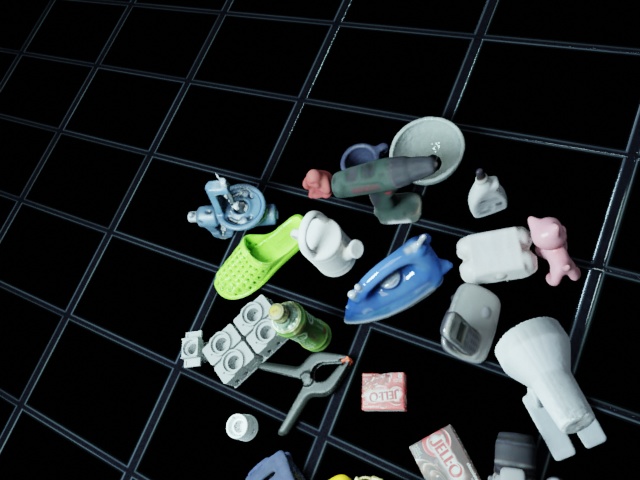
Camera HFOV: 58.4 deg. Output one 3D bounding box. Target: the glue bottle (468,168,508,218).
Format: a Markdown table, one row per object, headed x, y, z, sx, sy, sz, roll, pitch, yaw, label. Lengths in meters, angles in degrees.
| x | y | z | sx | sy | sz | roll | pitch | yaw | label |
| --- | --- | --- | --- | --- | --- | --- | --- | --- | --- |
| 0.332 | -0.101 | 1.153 | 0.078 | 0.173 | 0.037 | -19 | 63 | 14 | glue bottle |

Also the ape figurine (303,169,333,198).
| x | y | z | sx | sy | sz | roll | pitch | yaw | label |
| --- | --- | --- | --- | --- | --- | --- | --- | --- | --- |
| -0.006 | -0.138 | 1.352 | 0.076 | 0.092 | 0.077 | -44 | 60 | 0 | ape figurine |

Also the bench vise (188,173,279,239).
| x | y | z | sx | sy | sz | roll | pitch | yaw | label |
| --- | --- | --- | --- | --- | --- | --- | --- | --- | --- |
| -0.226 | -0.069 | 1.337 | 0.207 | 0.220 | 0.121 | -25 | 61 | 11 | bench vise |

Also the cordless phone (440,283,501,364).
| x | y | z | sx | sy | sz | roll | pitch | yaw | label |
| --- | --- | --- | --- | --- | --- | --- | --- | --- | --- |
| 0.273 | 0.144 | 1.068 | 0.093 | 0.185 | 0.148 | 11 | 73 | 26 | cordless phone |

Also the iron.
| x | y | z | sx | sy | sz | roll | pitch | yaw | label |
| --- | --- | --- | --- | --- | --- | --- | --- | --- | --- |
| 0.136 | 0.081 | 1.175 | 0.258 | 0.142 | 0.118 | -37 | 60 | 4 | iron |

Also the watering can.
| x | y | z | sx | sy | sz | roll | pitch | yaw | label |
| --- | --- | --- | --- | --- | --- | --- | --- | --- | --- |
| 0.012 | 0.002 | 1.227 | 0.172 | 0.194 | 0.101 | -7 | 66 | 20 | watering can |

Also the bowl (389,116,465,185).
| x | y | z | sx | sy | sz | roll | pitch | yaw | label |
| --- | --- | --- | --- | --- | --- | --- | --- | --- | --- |
| 0.244 | -0.187 | 1.282 | 0.167 | 0.075 | 0.167 | -8 | 66 | 19 | bowl |

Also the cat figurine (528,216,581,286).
| x | y | z | sx | sy | sz | roll | pitch | yaw | label |
| --- | --- | --- | --- | --- | --- | --- | --- | --- | --- |
| 0.446 | 0.012 | 1.093 | 0.067 | 0.118 | 0.127 | -23 | 62 | 12 | cat figurine |

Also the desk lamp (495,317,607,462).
| x | y | z | sx | sy | sz | roll | pitch | yaw | label |
| --- | --- | --- | --- | --- | --- | --- | --- | --- | --- |
| 0.392 | 0.250 | 0.960 | 0.118 | 0.214 | 0.203 | -28 | 61 | 9 | desk lamp |

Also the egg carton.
| x | y | z | sx | sy | sz | roll | pitch | yaw | label |
| --- | --- | --- | --- | --- | --- | --- | --- | --- | --- |
| 0.353 | 0.033 | 1.149 | 0.150 | 0.070 | 0.107 | -12 | 65 | 17 | egg carton |

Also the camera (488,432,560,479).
| x | y | z | sx | sy | sz | roll | pitch | yaw | label |
| --- | --- | --- | --- | --- | --- | --- | --- | --- | --- |
| 0.350 | 0.404 | 0.978 | 0.142 | 0.101 | 0.137 | 0 | 69 | 22 | camera |

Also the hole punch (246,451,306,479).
| x | y | z | sx | sy | sz | roll | pitch | yaw | label |
| --- | --- | --- | --- | --- | --- | --- | --- | --- | --- |
| -0.094 | 0.481 | 1.130 | 0.108 | 0.091 | 0.101 | -40 | 60 | 2 | hole punch |

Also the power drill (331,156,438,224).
| x | y | z | sx | sy | sz | roll | pitch | yaw | label |
| --- | --- | --- | --- | --- | --- | --- | --- | --- | --- |
| 0.150 | -0.108 | 1.209 | 0.229 | 0.209 | 0.075 | -4 | 67 | 20 | power drill |

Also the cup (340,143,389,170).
| x | y | z | sx | sy | sz | roll | pitch | yaw | label |
| --- | --- | --- | --- | --- | --- | --- | --- | --- | --- |
| 0.114 | -0.170 | 1.316 | 0.117 | 0.095 | 0.091 | -34 | 60 | 6 | cup |

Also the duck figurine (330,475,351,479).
| x | y | z | sx | sy | sz | roll | pitch | yaw | label |
| --- | --- | --- | --- | --- | --- | --- | --- | --- | --- |
| 0.019 | 0.494 | 1.082 | 0.077 | 0.086 | 0.104 | 35 | 85 | 30 | duck figurine |
